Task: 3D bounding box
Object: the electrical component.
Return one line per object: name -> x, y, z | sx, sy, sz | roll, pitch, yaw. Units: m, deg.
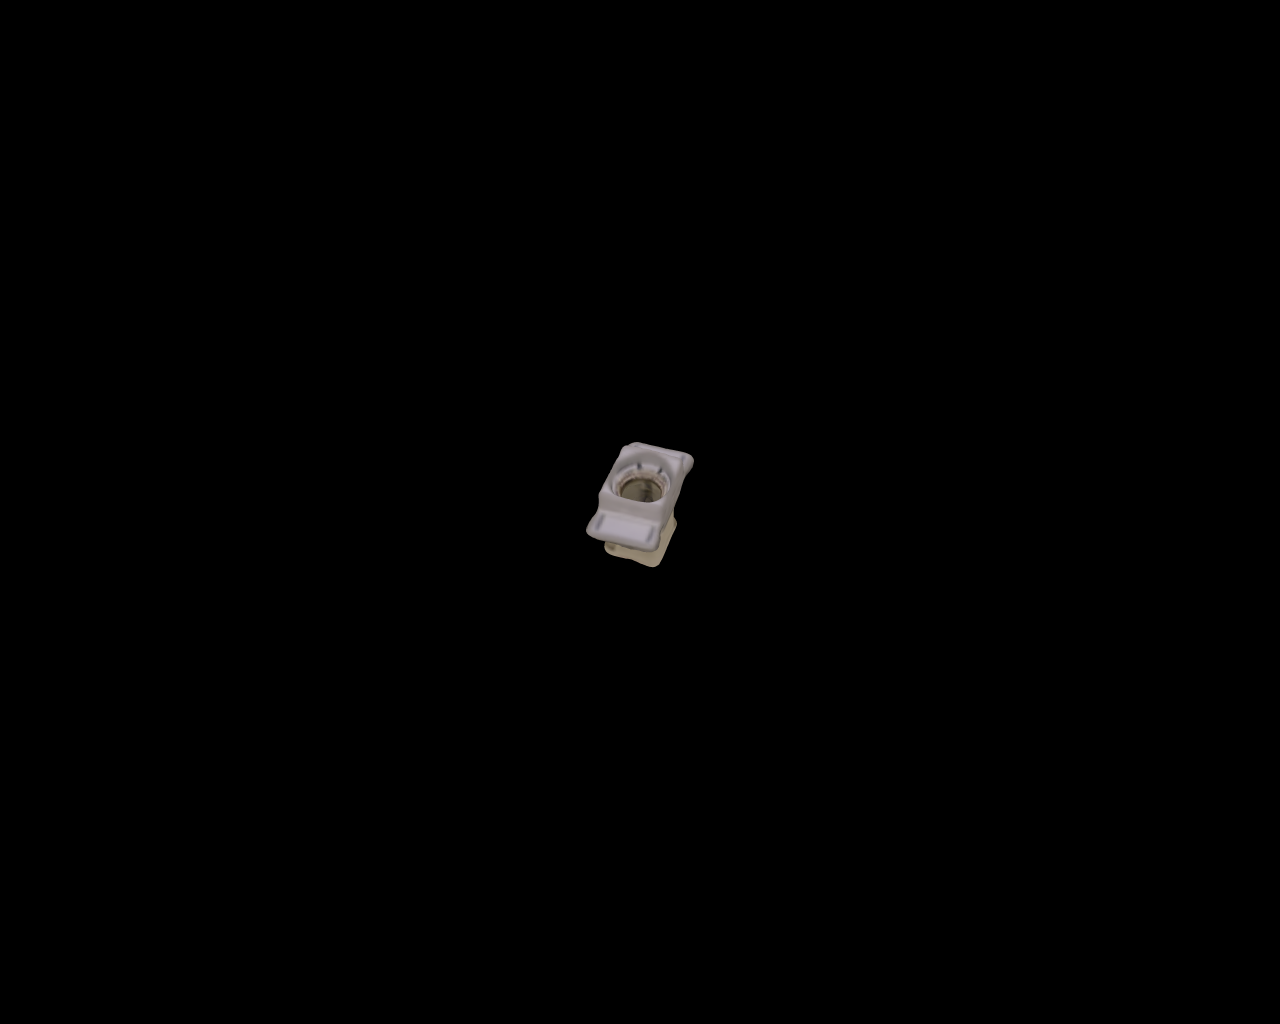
electrical component -> 0.001, -0.003, 0.650 | 0.042, 0.081, 0.063 | 16, -39, 13
